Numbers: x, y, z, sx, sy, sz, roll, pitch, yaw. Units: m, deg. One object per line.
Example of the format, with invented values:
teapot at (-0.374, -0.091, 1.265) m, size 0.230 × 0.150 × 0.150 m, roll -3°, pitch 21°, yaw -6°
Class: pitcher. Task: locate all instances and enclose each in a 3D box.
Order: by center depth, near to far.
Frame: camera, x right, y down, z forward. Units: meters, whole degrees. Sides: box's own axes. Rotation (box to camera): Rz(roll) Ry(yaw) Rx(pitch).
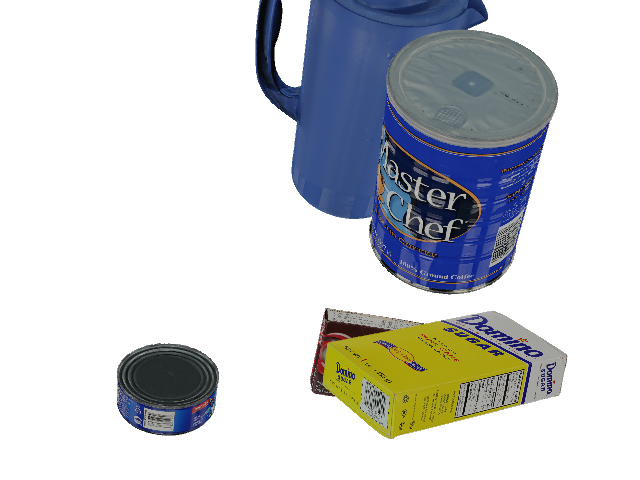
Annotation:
pitcher at (0.031, -0.138, 0.948) m, size 0.144 × 0.243 × 0.149 m, roll -29°, pitch 59°, yaw -33°

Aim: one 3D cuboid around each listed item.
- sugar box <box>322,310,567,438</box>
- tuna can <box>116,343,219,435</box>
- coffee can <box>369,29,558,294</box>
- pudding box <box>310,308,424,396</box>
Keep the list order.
sugar box at (0.100, 0.102, 0.852) m, size 0.175 × 0.048 × 0.093 m, roll -11°, pitch 27°, yaw -31°
tuna can at (-0.130, 0.126, 0.907) m, size 0.086 × 0.034 × 0.086 m, roll 6°, pitch 31°, yaw -4°
coffee can at (0.088, -0.048, 0.687) m, size 0.102 × 0.103 × 0.140 m, roll 0°, pitch -42°, yaw -3°
pudding box at (0.052, 0.127, 1.158) m, size 0.113 × 0.090 × 0.039 m, roll 8°, pitch 23°, yaw -6°
